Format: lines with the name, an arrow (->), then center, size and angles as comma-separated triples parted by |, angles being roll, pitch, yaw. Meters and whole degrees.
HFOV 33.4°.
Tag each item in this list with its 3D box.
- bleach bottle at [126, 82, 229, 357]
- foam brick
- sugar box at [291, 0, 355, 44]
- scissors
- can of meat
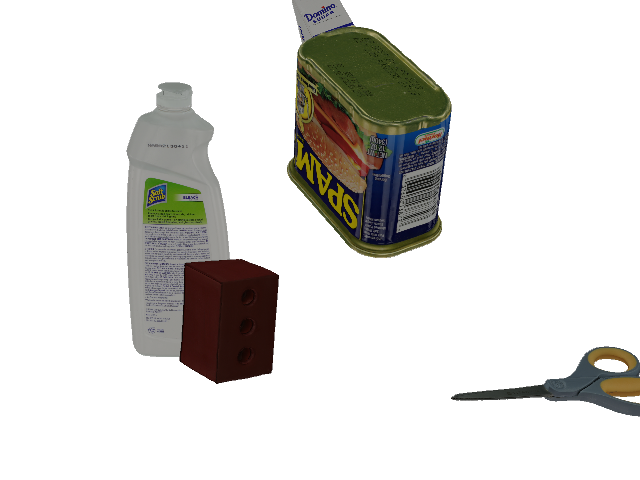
bleach bottle -> -0.125, -0.018, 0.974 | 0.102, 0.251, 0.068 | -1, 23, -11
foam brick -> -0.067, 0.057, 0.784 | 0.052, 0.078, 0.051 | -6, 16, -38
sugar box -> 0.027, -0.135, 0.932 | 0.048, 0.176, 0.093 | -19, -40, -3
scissors -> 0.206, 0.118, 0.923 | 0.201, 0.016, 0.096 | 6, 28, -4
can of meat -> 0.025, -0.055, 0.576 | 0.057, 0.084, 0.102 | -18, 45, -23
